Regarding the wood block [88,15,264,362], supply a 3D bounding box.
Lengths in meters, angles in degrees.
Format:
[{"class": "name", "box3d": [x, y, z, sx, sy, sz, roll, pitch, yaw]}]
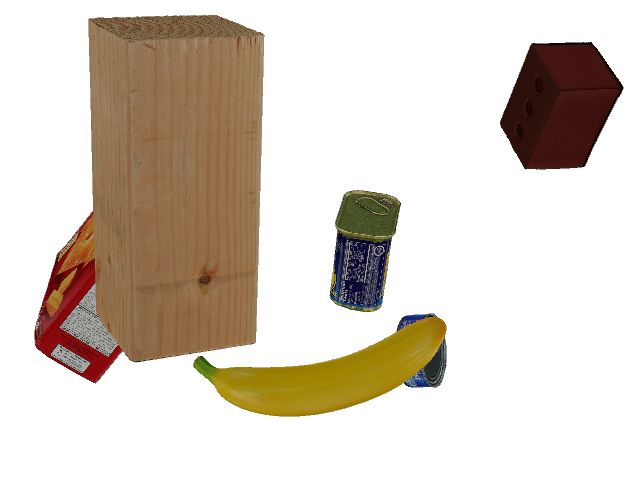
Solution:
[{"class": "wood block", "box3d": [-0.096, -0.037, 0.698, 0.090, 0.206, 0.090, -7, 22, -25]}]

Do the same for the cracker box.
[{"class": "cracker box", "box3d": [-0.156, -0.008, 0.922, 0.072, 0.214, 0.164, 33, 21, -20]}]

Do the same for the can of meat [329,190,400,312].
[{"class": "can of meat", "box3d": [0.042, 0.010, 1.040, 0.057, 0.084, 0.102, 9, 26, 5]}]

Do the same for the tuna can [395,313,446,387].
[{"class": "tuna can", "box3d": [0.116, 0.128, 1.237, 0.034, 0.086, 0.086, -5, -2, 26]}]

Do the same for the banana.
[{"class": "banana", "box3d": [0.008, 0.096, 0.793, 0.197, 0.069, 0.037, -7, -39, -12]}]

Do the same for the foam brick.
[{"class": "foam brick", "box3d": [0.170, -0.096, 0.762, 0.051, 0.053, 0.078, -6, -41, -18]}]
